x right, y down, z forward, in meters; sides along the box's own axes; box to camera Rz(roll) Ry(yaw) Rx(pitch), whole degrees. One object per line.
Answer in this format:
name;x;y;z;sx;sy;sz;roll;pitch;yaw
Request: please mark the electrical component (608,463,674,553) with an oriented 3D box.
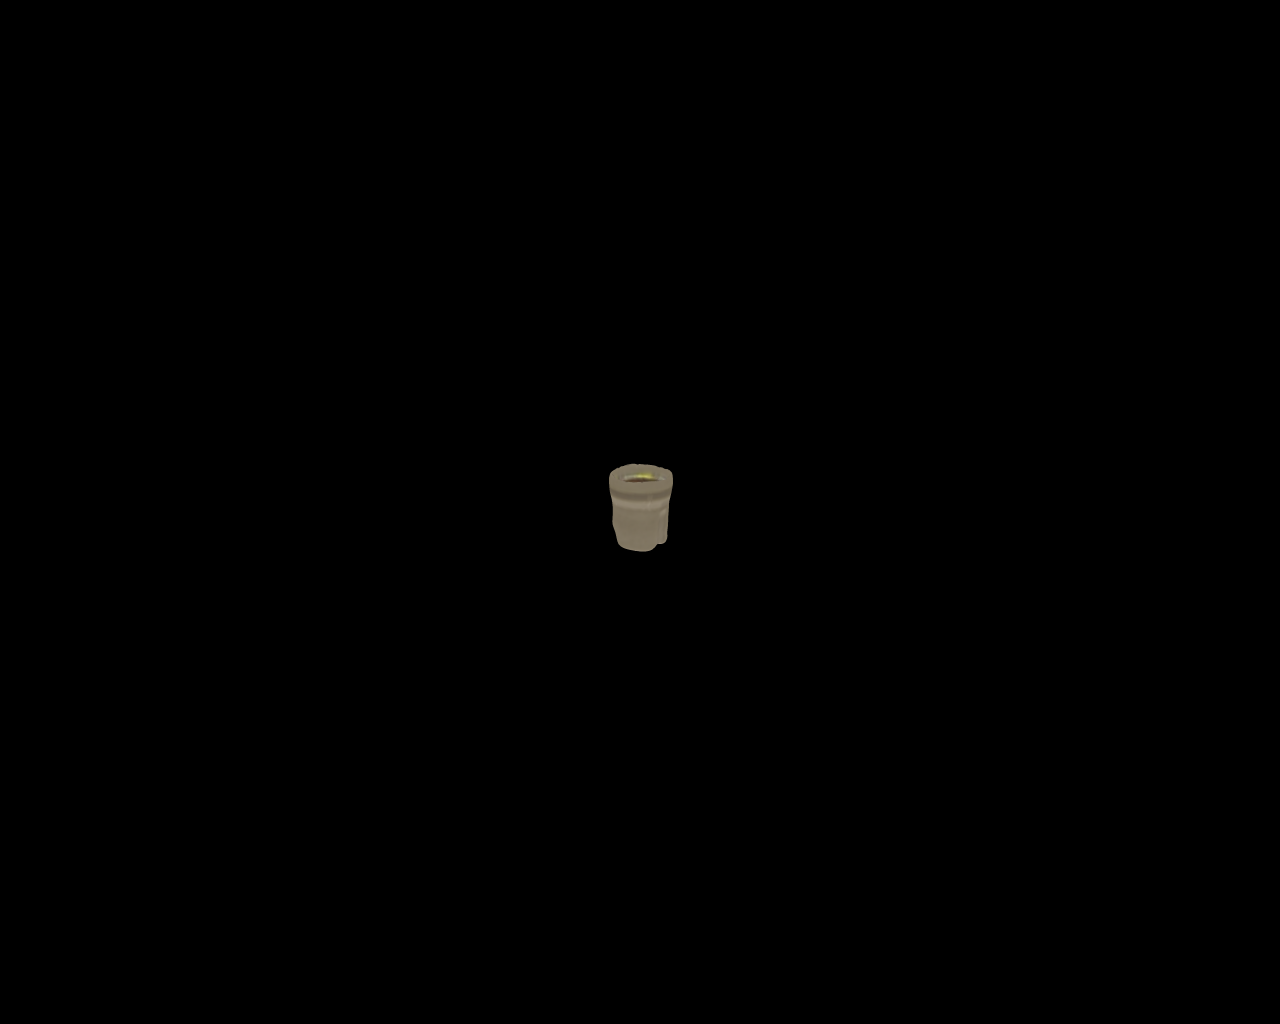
electrical component;0.001;-0.003;0.650;0.040;0.046;0.040;0;18;0
